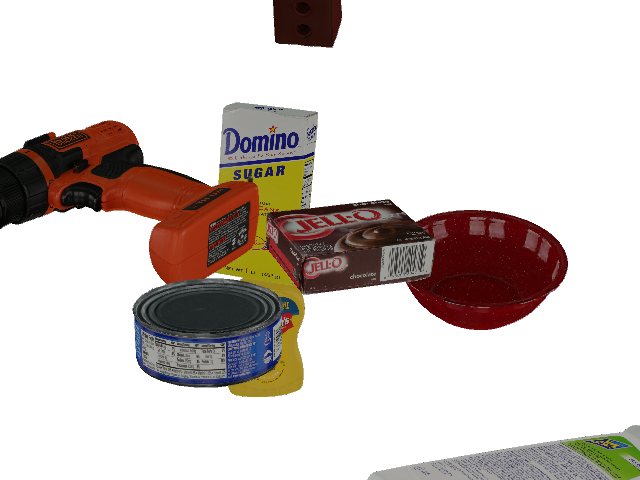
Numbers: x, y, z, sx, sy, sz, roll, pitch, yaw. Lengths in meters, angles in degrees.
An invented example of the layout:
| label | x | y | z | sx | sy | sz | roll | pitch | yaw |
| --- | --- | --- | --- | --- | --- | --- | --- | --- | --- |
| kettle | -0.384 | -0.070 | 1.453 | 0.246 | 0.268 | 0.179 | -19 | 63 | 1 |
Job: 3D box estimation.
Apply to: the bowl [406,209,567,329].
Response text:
| label | x | y | z | sx | sy | sz | roll | pitch | yaw |
| --- | --- | --- | --- | --- | --- | --- | --- | --- | --- |
| bowl | 0.147 | 0.035 | 0.999 | 0.162 | 0.055 | 0.162 | -1 | 33 | 0 |

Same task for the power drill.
| label | x | y | z | sx | sy | sz | roll | pitch | yaw |
| --- | --- | --- | --- | --- | --- | --- | --- | --- | --- |
| power drill | -0.154 | -0.027 | 0.776 | 0.188 | 0.057 | 0.184 | 22 | 34 | 26 |

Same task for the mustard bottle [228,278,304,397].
| label | x | y | z | sx | sy | sz | roll | pitch | yaw |
| --- | --- | --- | --- | --- | --- | --- | --- | --- | --- |
| mustard bottle | -0.068 | 0.098 | 1.322 | 0.096 | 0.192 | 0.058 | -2 | 20 | -10 |

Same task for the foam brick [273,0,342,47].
| label | x | y | z | sx | sy | sz | roll | pitch | yaw |
| --- | --- | --- | --- | --- | --- | --- | --- | --- | --- |
| foam brick | -0.011 | -0.211 | 0.910 | 0.053 | 0.078 | 0.051 | 6 | 45 | 8 |

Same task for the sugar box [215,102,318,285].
| label | x | y | z | sx | sy | sz | roll | pitch | yaw |
| --- | --- | --- | --- | --- | --- | --- | --- | --- | --- |
| sugar box | -0.057 | -0.048 | 1.095 | 0.093 | 0.176 | 0.048 | 8 | 17 | 16 |

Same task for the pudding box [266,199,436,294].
| label | x | y | z | sx | sy | sz | roll | pitch | yaw |
| --- | --- | --- | --- | --- | --- | --- | --- | --- | --- |
| pudding box | 0.022 | 0.003 | 0.851 | 0.113 | 0.039 | 0.090 | -5 | 25 | -20 |

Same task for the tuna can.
| label | x | y | z | sx | sy | sz | roll | pitch | yaw |
| --- | --- | --- | --- | --- | --- | --- | --- | --- | --- |
| tuna can | -0.064 | 0.052 | 0.615 | 0.086 | 0.034 | 0.086 | 0 | 18 | 0 |

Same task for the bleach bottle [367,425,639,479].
| label | x | y | z | sx | sy | sz | roll | pitch | yaw |
| --- | --- | --- | --- | --- | --- | --- | --- | --- | --- |
| bleach bottle | 0.157 | 0.158 | 0.635 | 0.250 | 0.068 | 0.103 | -7 | 20 | -21 |
